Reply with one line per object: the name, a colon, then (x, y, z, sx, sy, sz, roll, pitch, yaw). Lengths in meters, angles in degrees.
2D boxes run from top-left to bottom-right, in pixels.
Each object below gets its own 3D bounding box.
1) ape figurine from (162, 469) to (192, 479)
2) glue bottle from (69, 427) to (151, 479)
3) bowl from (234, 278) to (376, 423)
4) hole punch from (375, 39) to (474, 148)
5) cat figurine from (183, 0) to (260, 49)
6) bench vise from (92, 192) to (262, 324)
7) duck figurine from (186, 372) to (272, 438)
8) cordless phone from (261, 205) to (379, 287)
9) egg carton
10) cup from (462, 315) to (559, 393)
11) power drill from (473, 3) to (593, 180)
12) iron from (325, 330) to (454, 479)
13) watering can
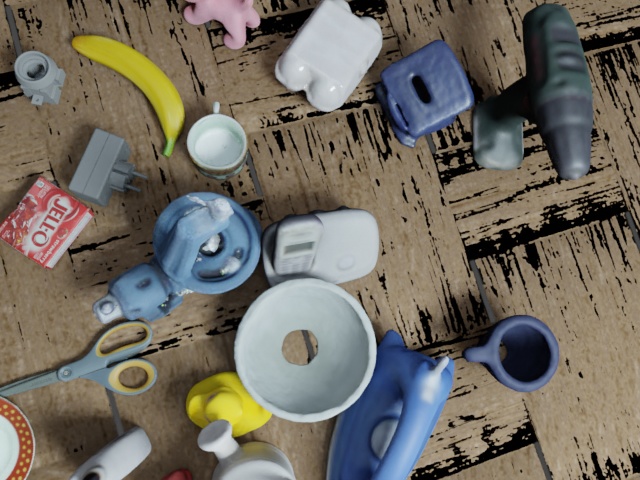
ape figurine: (-0.163, 0.301, 0.640, 0.076, 0.092, 0.078, 8, 79, -7)
glue bottle: (-0.226, 0.240, 0.599, 0.078, 0.173, 0.037, -33, 86, -12)
bowl: (-0.020, 0.132, 0.699, 0.167, 0.074, 0.167, 1, 80, -8)
hole punch: (0.139, -0.196, 0.771, 0.101, 0.091, 0.108, -25, 85, -12)
cat figurine: (-0.141, -0.323, 0.737, 0.128, 0.117, 0.067, 28, 78, -3)
bench vise: (-0.146, 0.028, 0.624, 0.121, 0.219, 0.207, 37, 77, 0)
duck figurine: (-0.106, 0.195, 0.669, 0.104, 0.086, 0.077, 5, 80, -7)
cordless phone: (0.006, 0.002, 0.669, 0.148, 0.185, 0.094, -14, 82, -10)
egg carton: (0.014, -0.250, 0.772, 0.107, 0.069, 0.150, 32, 77, -2)
cup: (0.225, 0.143, 0.723, 0.118, 0.095, 0.092, -1, 80, -9)
power drill: (0.268, -0.162, 0.724, 0.075, 0.208, 0.230, 3, 80, -8)
iron: (0.081, 0.239, 0.661, 0.118, 0.141, 0.258, 25, 78, -3)
watering can: (-0.074, 0.276, 0.605, 0.173, 0.194, 0.101, 39, 77, 0)
